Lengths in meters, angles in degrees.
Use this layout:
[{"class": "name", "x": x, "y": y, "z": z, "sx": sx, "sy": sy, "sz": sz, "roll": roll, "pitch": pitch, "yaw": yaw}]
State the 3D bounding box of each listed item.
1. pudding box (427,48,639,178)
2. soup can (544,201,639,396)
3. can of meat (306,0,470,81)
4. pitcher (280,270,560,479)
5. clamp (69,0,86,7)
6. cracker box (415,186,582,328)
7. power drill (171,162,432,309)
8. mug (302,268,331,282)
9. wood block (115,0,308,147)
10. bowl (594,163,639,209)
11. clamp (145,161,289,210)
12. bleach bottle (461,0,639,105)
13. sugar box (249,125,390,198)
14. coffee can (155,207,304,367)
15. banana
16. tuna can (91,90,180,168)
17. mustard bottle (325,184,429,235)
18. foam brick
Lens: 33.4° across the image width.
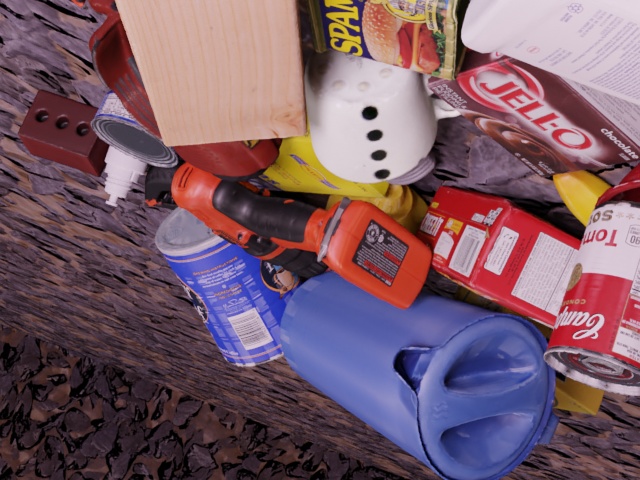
[{"class": "pudding box", "x": 0.136, "y": -0.085, "z": 0.648, "sx": 0.113, "sy": 0.039, "sz": 0.090, "roll": 31, "pitch": 160, "yaw": -27}, {"class": "soup can", "x": 0.185, "y": 0.036, "z": 0.652, "sx": 0.068, "sy": 0.102, "sz": 0.068, "roll": 20, "pitch": 164, "yaw": 6}, {"class": "can of meat", "x": 0.041, "y": -0.136, "z": 0.585, "sx": 0.084, "sy": 0.057, "sz": 0.102, "roll": 16, "pitch": 162, "yaw": 11}, {"class": "pitcher", "x": 0.075, "y": 0.104, "z": 0.891, "sx": 0.243, "sy": 0.144, "sz": 0.149, "roll": 20, "pitch": 130, "yaw": 58}, {"class": "clamp", "x": -0.230, "y": -0.225, "z": 0.683, "sx": 0.165, "sy": 0.036, "sz": 0.209, "roll": 10, "pitch": 159, "yaw": 37}, {"class": "cracker box", "x": 0.193, "y": 0.035, "z": 0.826, "sx": 0.213, "sy": 0.072, "sz": 0.164, "roll": 25, "pitch": -178, "yaw": -13}, {"class": "power drill", "x": -0.006, "y": 0.001, "z": 0.850, "sx": 0.188, "sy": 0.057, "sz": 0.184, "roll": 15, "pitch": 169, "yaw": 44}, {"class": "mug", "x": -0.011, "y": 0.024, "z": 1.100, "sx": 0.081, "sy": 0.093, "sz": 0.117, "roll": 28, "pitch": -161, "yaw": -3}, {"class": "wood block", "x": -0.057, "y": -0.140, "z": 0.572, "sx": 0.091, "sy": 0.090, "sz": 0.206, "roll": -5, "pitch": 157, "yaw": 0}, {"class": "bowl", "x": 0.258, "y": -0.020, "z": 0.666, "sx": 0.162, "sy": 0.055, "sz": 0.162, "roll": 20, "pitch": 163, "yaw": 6}, {"class": "clamp", "x": -0.125, "y": -0.059, "z": 1.052, "sx": 0.172, "sy": 0.039, "sz": 0.120, "roll": -2, "pitch": 145, "yaw": 39}, {"class": "bleach bottle", "x": 0.203, "y": -0.087, "z": 0.525, "sx": 0.250, "sy": 0.068, "sz": 0.103, "roll": 22, "pitch": 164, "yaw": -9}, {"class": "sugar box", "x": -0.032, "y": -0.076, "z": 0.873, "sx": 0.177, "sy": 0.048, "sz": 0.093, "roll": 3, "pitch": 155, "yaw": 44}, {"class": "coffee can", "x": -0.075, "y": 0.032, "z": 0.990, "sx": 0.103, "sy": 0.102, "sz": 0.140, "roll": 4, "pitch": 131, "yaw": 45}, {"class": "banana", "x": 0.253, "y": -0.003, "z": 0.765, "sx": 0.198, "sy": 0.037, "sz": 0.070, "roll": 20, "pitch": 146, "yaw": 3}, {"class": "tuna can", "x": -0.163, "y": -0.102, "z": 0.974, "sx": 0.086, "sy": 0.033, "sz": 0.086, "roll": 20, "pitch": 163, "yaw": 6}, {"class": "mustard bottle", "x": 0.050, "y": -0.012, "z": 0.941, "sx": 0.096, "sy": 0.058, "sz": 0.192, "roll": 19, "pitch": 163, "yaw": 2}, {"class": "foam brick", "x": -0.243, "y": -0.104, "z": 1.038, "sx": 0.078, "sy": 0.053, "sz": 0.051, "roll": 18, "pitch": 163, "yaw": 10}]
